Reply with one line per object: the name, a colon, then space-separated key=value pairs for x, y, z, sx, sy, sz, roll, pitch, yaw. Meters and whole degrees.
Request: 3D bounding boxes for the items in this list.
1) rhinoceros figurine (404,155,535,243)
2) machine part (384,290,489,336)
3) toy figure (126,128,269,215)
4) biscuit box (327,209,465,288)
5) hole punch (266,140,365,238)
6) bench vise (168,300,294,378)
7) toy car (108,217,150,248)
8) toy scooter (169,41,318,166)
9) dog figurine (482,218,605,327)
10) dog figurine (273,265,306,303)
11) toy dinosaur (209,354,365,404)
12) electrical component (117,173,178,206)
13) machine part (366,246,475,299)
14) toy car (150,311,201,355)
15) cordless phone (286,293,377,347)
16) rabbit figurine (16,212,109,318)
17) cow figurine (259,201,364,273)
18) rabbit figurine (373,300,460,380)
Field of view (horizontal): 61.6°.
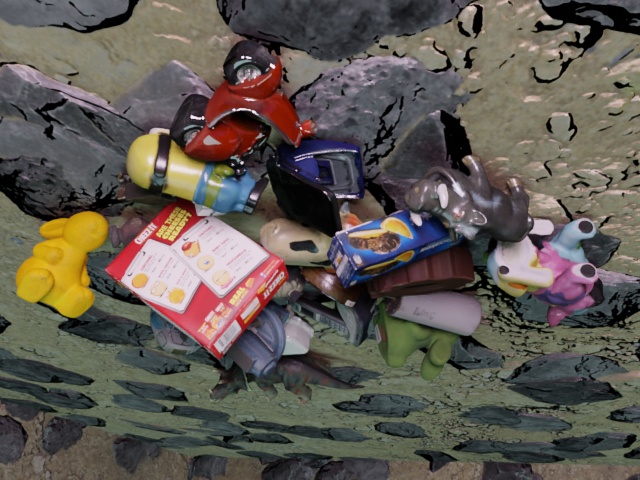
rhinoceros figurine: x=0.192 y=-0.044 z=0.699 sx=0.190 sy=0.112 sz=0.073 roll=14 pitch=152 yaw=-27
machine part: x=0.212 y=0.125 z=1.009 sx=0.243 sy=0.079 sz=0.079 roll=17 pitch=148 yaw=-16
toy figure: x=-0.163 y=-0.087 z=0.711 sx=0.180 sy=0.089 sz=0.082 roll=24 pitch=114 yaw=-8
biscuit box: x=0.114 y=-0.001 z=0.745 sx=0.203 sy=0.059 sz=0.062 roll=-19 pitch=156 yaw=-22
hole punch: x=-0.002 y=-0.079 z=0.725 sx=0.116 sy=0.092 sz=0.142 roll=26 pitch=158 yaw=22
bench vise: x=-0.139 y=0.152 z=0.999 sx=0.224 sy=0.128 sz=0.240 roll=26 pitch=-159 yaw=25
toy car: x=-0.324 y=0.019 z=0.966 sx=0.089 sy=0.053 sz=0.202 roll=-11 pitch=155 yaw=-18
toy scooter: x=-0.083 y=-0.140 z=0.634 sx=0.135 sy=0.075 sz=0.184 roll=28 pitch=139 yaw=-32
dog figurine: x=0.356 y=0.064 z=0.853 sx=0.192 sy=0.108 sz=0.219 roll=-2 pitch=151 yaw=14
dog figurine: x=-0.139 y=0.059 z=0.974 sx=0.190 sy=0.121 sz=0.173 roll=10 pitch=-163 yaw=-48
toy dinosaur: x=-0.097 y=0.351 z=1.430 sx=0.405 sy=0.131 sz=0.192 roll=-8 pitch=147 yaw=13
electrical component: x=-0.253 y=-0.081 z=0.801 sx=0.102 sy=0.045 sz=0.078 roll=-8 pitch=174 yaw=29
machine part: x=0.163 y=0.056 z=0.877 sx=0.179 sy=0.056 sz=0.179 roll=-7 pitch=166 yaw=-2
toy car: x=-0.325 y=0.215 z=1.254 sx=0.161 sy=0.103 sz=0.109 roll=22 pitch=147 yaw=-20
cordless phone: x=0.017 y=0.129 z=1.069 sx=0.184 sy=0.089 sz=0.146 roll=20 pitch=152 yaw=11
rabbit figurine: x=-0.425 y=0.023 z=0.923 sx=0.121 sy=0.173 sz=0.163 roll=33 pitch=-175 yaw=-35
cow figurine: x=-0.002 y=-0.003 z=0.841 sx=0.195 sy=0.085 sz=0.127 roll=0 pitch=153 yaw=16
rabbit figurine: x=0.208 y=0.187 z=1.071 sx=0.170 sy=0.159 sz=0.121 roll=-5 pitch=141 yaw=-10
